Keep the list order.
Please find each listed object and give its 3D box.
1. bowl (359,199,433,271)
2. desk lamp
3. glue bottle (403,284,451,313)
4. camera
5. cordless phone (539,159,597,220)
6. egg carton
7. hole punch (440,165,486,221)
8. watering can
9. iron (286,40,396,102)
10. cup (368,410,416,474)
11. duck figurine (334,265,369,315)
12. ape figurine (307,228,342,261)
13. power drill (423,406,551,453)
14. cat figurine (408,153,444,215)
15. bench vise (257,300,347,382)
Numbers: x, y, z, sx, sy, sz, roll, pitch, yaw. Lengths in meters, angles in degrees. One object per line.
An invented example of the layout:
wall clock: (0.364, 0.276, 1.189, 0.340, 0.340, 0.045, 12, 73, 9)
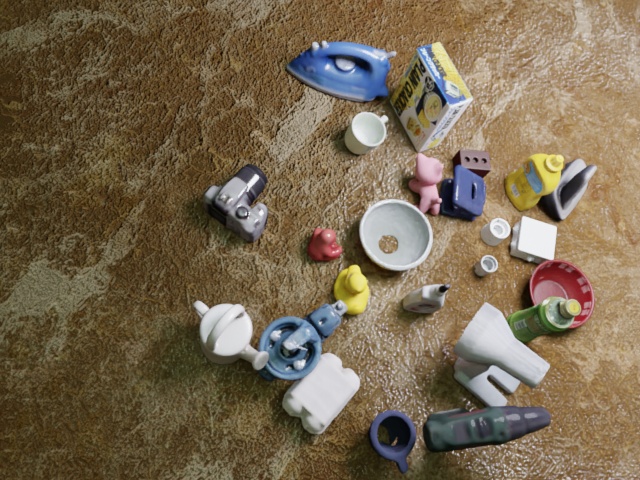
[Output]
bowl: (0.161, -0.002, 1.280, 0.167, 0.074, 0.167, 4, 70, -10)
desk lamp: (0.352, 0.239, 1.157, 0.203, 0.213, 0.118, 41, 69, 5)
glue bottle: (0.234, 0.117, 1.199, 0.078, 0.173, 0.037, 5, 70, -9)
camera: (-0.162, -0.093, 1.236, 0.143, 0.100, 0.137, 36, 68, 3)
cordless phone: (0.613, -0.141, 1.357, 0.094, 0.185, 0.148, 39, 69, 4)
egg carton: (0.002, 0.304, 1.144, 0.107, 0.069, 0.150, 41, 69, 5)
hole punch: (0.343, -0.112, 1.345, 0.101, 0.091, 0.109, 11, 69, -7)
watering can: (-0.172, 0.177, 1.089, 0.173, 0.194, 0.101, 20, 68, -3)
iron: (0.053, -0.428, 1.373, 0.258, 0.141, 0.118, 8, 69, -8)
cup: (0.137, 0.397, 1.124, 0.092, 0.095, 0.117, -15, 74, -15)
duck figurine: (0.073, 0.103, 1.220, 0.077, 0.086, 0.104, -2, 71, -11)
ape figurine: (0.011, 0.004, 1.239, 0.076, 0.092, 0.078, -23, 76, -17)
power drill: (0.296, 0.361, 1.106, 0.230, 0.208, 0.075, -7, 72, -13)
cat figurine: (0.253, -0.133, 1.320, 0.067, 0.117, 0.128, -7, 72, -13)
bench vise: (-0.036, 0.175, 1.102, 0.121, 0.219, 0.208, 33, 68, 2)
